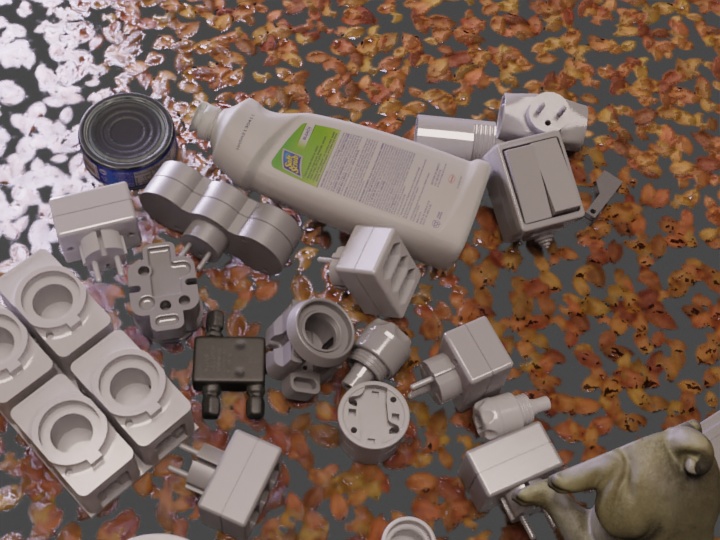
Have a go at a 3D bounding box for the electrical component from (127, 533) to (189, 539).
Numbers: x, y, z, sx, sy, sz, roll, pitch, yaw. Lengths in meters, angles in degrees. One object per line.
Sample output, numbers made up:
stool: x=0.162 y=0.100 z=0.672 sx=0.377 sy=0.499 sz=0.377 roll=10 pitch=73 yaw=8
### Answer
electrical component: x=-0.142 y=0.245 z=0.752 sx=0.108 sy=0.060 sz=0.108 roll=2 pitch=62 yaw=-4

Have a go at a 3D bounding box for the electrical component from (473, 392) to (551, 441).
electrical component: x=0.123 y=0.114 z=0.859 sx=0.061 sy=0.035 sz=0.035 roll=-14 pitch=64 yaw=-14

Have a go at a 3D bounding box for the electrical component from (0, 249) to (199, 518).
electrical component: x=-0.228 y=0.082 z=0.834 sx=0.105 sy=0.060 sz=0.186 roll=-40 pitch=71 yaw=-22

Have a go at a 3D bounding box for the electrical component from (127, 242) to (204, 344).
electrical component: x=-0.157 y=0.025 z=0.872 sx=0.058 sy=0.057 sz=0.078 roll=-8 pitch=63 yaw=-9

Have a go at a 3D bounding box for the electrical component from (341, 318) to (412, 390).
electrical component: x=0.010 y=0.073 z=0.868 sx=0.043 sy=0.043 sz=0.062 roll=35 pitch=66 yaw=14

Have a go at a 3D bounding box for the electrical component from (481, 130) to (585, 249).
electrical component: x=0.152 y=-0.066 z=0.934 sx=0.062 sy=0.061 sz=0.096 roll=-15 pitch=84 yaw=-12

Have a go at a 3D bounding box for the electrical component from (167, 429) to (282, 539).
electrical component: x=-0.107 y=0.155 z=0.811 sx=0.077 sy=0.047 sz=0.065 roll=22 pitch=62 yaw=8

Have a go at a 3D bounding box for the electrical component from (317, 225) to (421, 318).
electrical component: x=0.000 y=0.000 z=0.899 sx=0.077 sy=0.065 sz=0.047 roll=6 pitch=57 yaw=32

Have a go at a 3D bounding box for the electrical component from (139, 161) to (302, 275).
electrical component: x=-0.126 y=-0.032 z=0.908 sx=0.138 sy=0.052 sz=0.073 roll=25 pitch=62 yaw=9

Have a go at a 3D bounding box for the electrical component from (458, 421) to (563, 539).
electrical component: x=0.123 y=0.167 z=0.823 sx=0.066 sy=0.047 sz=0.076 roll=-20 pitch=65 yaw=-15

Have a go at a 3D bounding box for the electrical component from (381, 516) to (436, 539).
electrical component: x=0.034 y=0.208 z=0.795 sx=0.040 sy=0.046 sz=0.040 roll=2 pitch=61 yaw=-4

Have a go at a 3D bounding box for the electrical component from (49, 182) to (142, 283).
electrical component: x=-0.217 y=-0.024 z=0.900 sx=0.066 sy=0.047 sz=0.076 roll=-15 pitch=64 yaw=-12

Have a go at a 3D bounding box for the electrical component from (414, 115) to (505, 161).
electrical component: x=0.091 y=-0.116 z=0.976 sx=0.081 sy=0.043 sz=0.043 roll=5 pitch=61 yaw=-2

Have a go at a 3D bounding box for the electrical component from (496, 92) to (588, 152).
electrical component: x=0.168 y=-0.138 z=0.975 sx=0.077 sy=0.079 sz=0.043 roll=9 pitch=83 yaw=0

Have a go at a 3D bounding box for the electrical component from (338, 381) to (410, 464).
electrical component: x=0.009 y=0.121 z=0.839 sx=0.055 sy=0.047 sz=0.055 roll=2 pitch=61 yaw=-4

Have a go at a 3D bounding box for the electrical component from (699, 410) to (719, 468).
electrical component: x=0.285 y=0.138 z=0.818 sx=0.109 sy=0.108 sz=0.056 roll=-27 pitch=70 yaw=-18

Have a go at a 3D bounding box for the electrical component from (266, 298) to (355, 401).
electrical component: x=-0.039 y=0.057 z=0.855 sx=0.058 sy=0.057 sz=0.078 roll=12 pitch=58 yaw=-25

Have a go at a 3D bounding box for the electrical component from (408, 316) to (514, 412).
electrical component: x=0.073 y=0.083 z=0.854 sx=0.077 sy=0.065 sz=0.047 roll=-22 pitch=66 yaw=-15
